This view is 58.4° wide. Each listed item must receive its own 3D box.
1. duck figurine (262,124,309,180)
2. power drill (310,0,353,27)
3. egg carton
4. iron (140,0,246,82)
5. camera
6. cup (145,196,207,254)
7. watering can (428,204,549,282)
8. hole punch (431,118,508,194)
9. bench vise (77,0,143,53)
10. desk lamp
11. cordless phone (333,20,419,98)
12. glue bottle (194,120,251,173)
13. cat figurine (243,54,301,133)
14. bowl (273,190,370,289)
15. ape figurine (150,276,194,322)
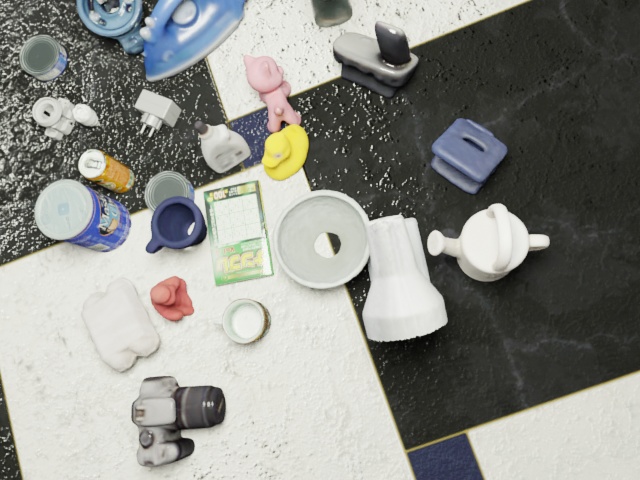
[{"bbox_3d":[-0.067,-0.163,1.009,0.077,0.086,0.104,32,86,13],"label":"duck figurine"},{"bbox_3d":[0.005,-0.467,0.990,0.075,0.208,0.229,-14,78,6],"label":"power drill"},{"bbox_3d":[-0.349,0.149,1.005,0.107,0.069,0.150,-33,77,2],"label":"egg carton"},{"bbox_3d":[-0.255,-0.414,1.055,0.118,0.141,0.258,43,88,14],"label":"iron"},{"bbox_3d":[-0.231,0.296,0.944,0.136,0.101,0.143,-6,79,8],"label":"camera"},{"bbox_3d":[-0.245,-0.013,1.005,0.118,0.095,0.091,-44,76,-1],"label":"cup"},{"bbox_3d":[0.256,0.006,0.873,0.173,0.194,0.101,-24,77,4],"label":"watering can"},{"bbox_3d":[0.247,-0.148,0.955,0.108,0.091,0.101,36,87,13],"label":"hole punch"},{"bbox_3d":[-0.416,-0.467,1.050,0.121,0.220,0.207,-43,76,0],"label":"bench vise"},{"bbox_3d":[0.115,0.052,0.876,0.118,0.214,0.203,-12,78,7],"label":"desk lamp"},{"bbox_3d":[0.090,-0.331,0.964,0.147,0.185,0.094,23,84,12],"label":"cordless phone"},{"bbox_3d":[-0.177,-0.168,0.982,0.078,0.173,0.037,-30,76,3],"label":"glue bottle"},{"bbox_3d":[-0.088,-0.269,1.015,0.067,0.118,0.128,-21,77,5],"label":"cat figurine"},{"bbox_3d":[0.009,0.003,0.973,0.167,0.075,0.167,-2,80,9],"label":"bowl"},{"bbox_3d":[-0.263,0.099,0.989,0.076,0.092,0.078,17,83,12],"label":"ape figurine"}]
